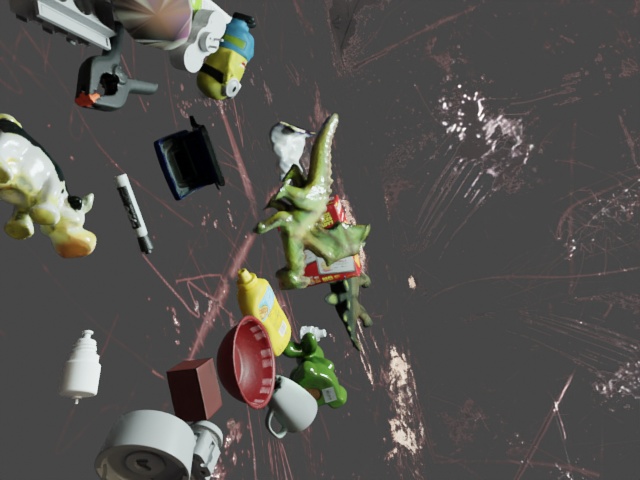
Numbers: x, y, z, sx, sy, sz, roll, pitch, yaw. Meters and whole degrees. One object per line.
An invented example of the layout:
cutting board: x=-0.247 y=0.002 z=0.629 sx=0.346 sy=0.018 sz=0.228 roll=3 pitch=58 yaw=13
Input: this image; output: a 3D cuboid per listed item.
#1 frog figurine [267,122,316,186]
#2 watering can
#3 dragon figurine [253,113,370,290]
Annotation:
frog figurine: x=-0.091 y=-0.227 z=1.366 sx=0.138 sy=0.123 sz=0.158 roll=-59 pitch=171 yaw=-78
watering can: x=-0.254 y=-0.378 z=0.771 sx=0.343 sy=0.104 sz=0.227 roll=65 pitch=0 yaw=-71
dragon figurine: x=0.004 y=-0.059 z=1.181 sx=0.242 sy=0.408 sz=0.123 roll=35 pitch=7 yaw=-6
